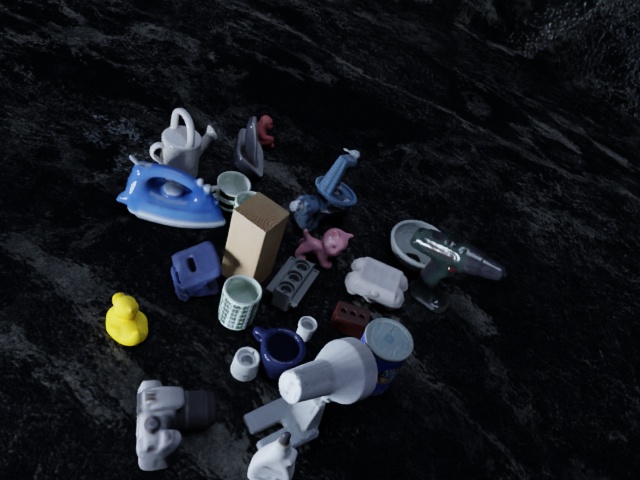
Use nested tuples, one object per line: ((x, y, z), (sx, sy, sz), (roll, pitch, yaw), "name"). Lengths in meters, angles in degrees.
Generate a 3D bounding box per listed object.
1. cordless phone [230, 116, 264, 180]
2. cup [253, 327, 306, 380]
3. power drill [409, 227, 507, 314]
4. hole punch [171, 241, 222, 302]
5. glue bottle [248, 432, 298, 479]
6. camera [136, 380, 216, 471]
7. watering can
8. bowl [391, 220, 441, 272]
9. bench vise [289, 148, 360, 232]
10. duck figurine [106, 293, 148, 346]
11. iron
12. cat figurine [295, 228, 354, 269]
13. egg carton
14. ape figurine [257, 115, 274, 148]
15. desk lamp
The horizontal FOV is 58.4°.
((-0.185, -0.272, 1.554), (0.094, 0.185, 0.147), (6, 45, -15), "cordless phone")
((-0.093, 0.232, 1.158), (0.117, 0.095, 0.092), (32, 45, 12), "cup")
((0.307, 0.078, 1.378), (0.229, 0.208, 0.076), (34, 45, 14), "power drill")
((-0.273, 0.067, 1.256), (0.101, 0.091, 0.108), (-7, 50, -26), "hole punch")
((-0.072, 0.370, 0.973), (0.078, 0.173, 0.037), (20, 43, -1), "glue bottle")
((-0.253, 0.314, 1.012), (0.137, 0.101, 0.143), (1, 47, -20), "camera")
((-0.348, -0.253, 1.467), (0.100, 0.194, 0.173), (33, 45, 13), "watering can")
((0.256, 0.029, 1.504), (0.167, 0.075, 0.167), (11, 44, -10), "bowl")
((0.027, -0.122, 1.461), (0.121, 0.220, 0.208), (35, 45, 14), "bench vise")
((-0.381, 0.151, 1.136), (0.078, 0.086, 0.104), (-22, 58, -35), "duck figurine")
((-0.344, -0.119, 1.375), (0.258, 0.141, 0.118), (14, 44, -7), "iron")
((0.013, 0.005, 1.405), (0.128, 0.118, 0.067), (15, 44, -6), "cat figurine")
((0.137, 0.106, 1.387), (0.150, 0.069, 0.107), (23, 44, 2), "egg carton")
((-0.163, -0.323, 1.681), (0.076, 0.092, 0.077), (8, 45, -13), "ape figurine")
((-0.015, 0.285, 1.049), (0.204, 0.213, 0.117), (-17, 55, -33), "desk lamp")
